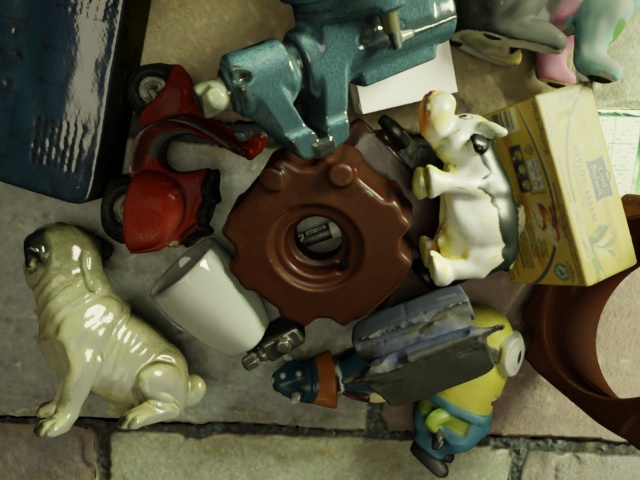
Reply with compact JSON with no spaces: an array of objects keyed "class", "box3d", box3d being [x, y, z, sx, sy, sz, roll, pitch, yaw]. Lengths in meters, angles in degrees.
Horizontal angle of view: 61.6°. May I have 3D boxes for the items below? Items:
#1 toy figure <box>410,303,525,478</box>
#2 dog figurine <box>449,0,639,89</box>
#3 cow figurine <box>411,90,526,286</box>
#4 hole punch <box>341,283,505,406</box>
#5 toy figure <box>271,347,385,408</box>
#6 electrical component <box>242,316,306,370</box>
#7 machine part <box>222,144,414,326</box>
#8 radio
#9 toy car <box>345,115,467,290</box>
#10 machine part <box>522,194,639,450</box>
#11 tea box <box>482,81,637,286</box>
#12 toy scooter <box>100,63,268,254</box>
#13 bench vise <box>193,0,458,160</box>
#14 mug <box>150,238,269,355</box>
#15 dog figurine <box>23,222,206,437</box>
[{"class":"toy figure","box3d":[0.147,0.155,0.566,0.089,0.082,0.180,24,102,-7]},{"class":"dog figurine","box3d":[0.232,-0.255,0.476,0.192,0.108,0.219,21,95,-4]},{"class":"cow figurine","box3d":[0.133,-0.049,0.473,0.098,0.068,0.167,-6,104,0]},{"class":"hole punch","box3d":[0.090,0.085,0.493,0.142,0.115,0.092,-20,59,10]},{"class":"toy figure","box3d":[0.027,0.145,0.566,0.155,0.064,0.057,-8,111,-3]},{"class":"electrical component","box3d":[-0.037,0.098,0.553,0.094,0.063,0.021,-30,101,2]},{"class":"machine part","box3d":[-0.001,-0.002,0.497,0.179,0.056,0.179,3,117,6]},{"class":"radio","box3d":[-0.241,-0.158,0.487,0.131,0.073,0.229,13,99,-5]},{"class":"toy car","box3d":[0.089,-0.035,0.537,0.089,0.053,0.202,-43,103,10]},{"class":"machine part","box3d":[0.302,0.072,0.492,0.087,0.202,0.201,25,99,-20]},{"class":"tea box","box3d":[0.211,-0.047,0.498,0.068,0.098,0.169,-20,97,-22]},{"class":"toy scooter","box3d":[-0.125,-0.067,0.507,0.135,0.075,0.183,14,97,1]},{"class":"bench vise","box3d":[-0.010,-0.191,0.391,0.224,0.129,0.240,-19,121,-3]},{"class":"mug","box3d":[-0.111,0.069,0.539,0.109,0.081,0.107,-32,109,28]},{"class":"dog figurine","box3d":[-0.200,0.079,0.532,0.172,0.121,0.190,4,84,-37]}]
